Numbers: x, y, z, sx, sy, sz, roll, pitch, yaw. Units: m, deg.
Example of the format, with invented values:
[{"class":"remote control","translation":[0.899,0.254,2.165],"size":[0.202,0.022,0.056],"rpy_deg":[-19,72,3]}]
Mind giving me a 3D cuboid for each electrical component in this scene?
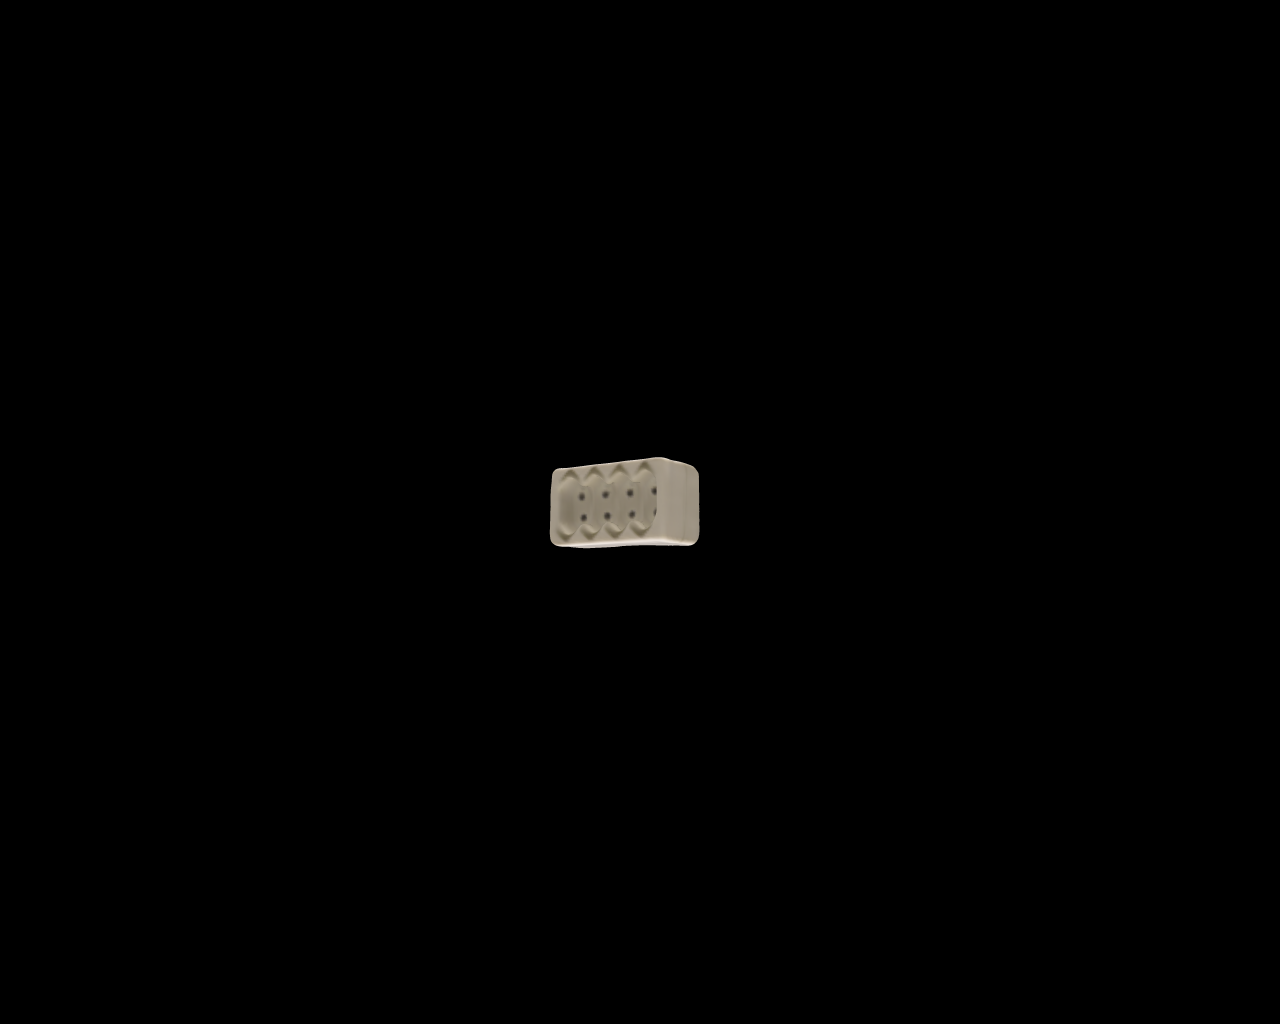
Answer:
[{"class":"electrical component","translation":[0.001,-0.003,0.650],"size":[0.083,0.047,0.076],"rpy_deg":[-3,-6,33]}]
